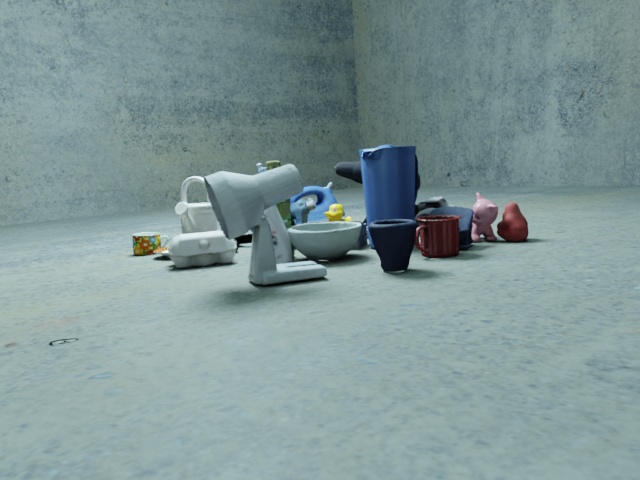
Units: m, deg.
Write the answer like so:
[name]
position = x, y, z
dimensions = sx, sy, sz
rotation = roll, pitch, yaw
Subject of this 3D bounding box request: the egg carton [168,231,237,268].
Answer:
[egg carton]
position = -0.266, 0.020, 1.297
dimensions = 0.150, 0.069, 0.107
rotation = -6, 8, -16

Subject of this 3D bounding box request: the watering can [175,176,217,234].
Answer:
[watering can]
position = -0.342, -0.080, 1.598
dimensions = 0.101, 0.194, 0.173
rotation = -4, 8, -5

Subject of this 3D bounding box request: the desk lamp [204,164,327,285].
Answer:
[desk lamp]
position = -0.103, -0.029, 1.053
dimensions = 0.203, 0.213, 0.117
rotation = -6, 9, -18

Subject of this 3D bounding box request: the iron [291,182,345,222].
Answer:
[iron]
position = -0.046, -0.109, 1.859
dimensions = 0.259, 0.141, 0.118
rotation = -10, 10, -37

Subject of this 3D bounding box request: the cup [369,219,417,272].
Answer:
[cup]
position = 0.134, 0.010, 1.097
dimensions = 0.092, 0.095, 0.117
rotation = -7, 9, -20

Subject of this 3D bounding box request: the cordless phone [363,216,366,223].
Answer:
[cordless phone]
position = 0.193, -0.134, 1.770
dimensions = 0.093, 0.185, 0.148
rotation = 1, 9, 29

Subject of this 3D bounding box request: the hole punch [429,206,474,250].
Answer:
[hole punch]
position = 0.297, -0.028, 1.307
dimensions = 0.108, 0.091, 0.101
rotation = 0, 9, 24

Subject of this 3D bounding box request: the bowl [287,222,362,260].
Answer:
[bowl]
position = 0.012, 0.005, 1.265
dimensions = 0.167, 0.075, 0.167
rotation = -4, 8, 1

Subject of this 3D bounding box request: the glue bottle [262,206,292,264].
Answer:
[glue bottle]
position = -0.102, -0.028, 1.194
dimensions = 0.078, 0.173, 0.037
rotation = -2, 8, 13

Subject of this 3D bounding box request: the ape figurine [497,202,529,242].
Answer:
[ape figurine]
position = 0.453, -0.044, 1.346
dimensions = 0.078, 0.092, 0.076
rotation = -4, 8, 0

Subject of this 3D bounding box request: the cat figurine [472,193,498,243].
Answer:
[cat figurine]
position = 0.390, -0.057, 1.378
dimensions = 0.067, 0.118, 0.128
rotation = -3, 8, 5

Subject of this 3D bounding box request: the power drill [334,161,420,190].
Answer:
[power drill]
position = 0.157, -0.112, 1.549
dimensions = 0.229, 0.208, 0.075
rotation = -3, 8, 6

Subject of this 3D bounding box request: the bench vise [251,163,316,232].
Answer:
[bench vise]
position = -0.119, -0.127, 1.742
dimensions = 0.207, 0.220, 0.121
rotation = -4, 8, -4

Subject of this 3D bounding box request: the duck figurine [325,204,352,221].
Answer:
[duck figurine]
position = 0.054, -0.065, 1.700
dimensions = 0.105, 0.086, 0.077
rotation = -10, 10, -37

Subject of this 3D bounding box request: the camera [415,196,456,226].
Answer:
[camera]
position = 0.284, -0.062, 1.520
dimensions = 0.142, 0.101, 0.137
rotation = 1, 9, 29
